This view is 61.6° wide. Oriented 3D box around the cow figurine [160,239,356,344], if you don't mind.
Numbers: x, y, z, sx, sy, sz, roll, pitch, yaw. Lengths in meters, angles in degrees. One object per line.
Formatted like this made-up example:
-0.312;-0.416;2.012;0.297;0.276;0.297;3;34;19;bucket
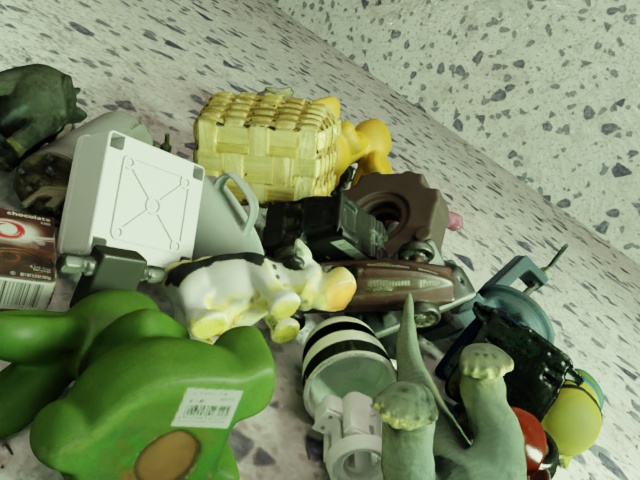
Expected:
-0.055;0.044;0.494;0.167;0.068;0.098;-12;47;-26;cow figurine

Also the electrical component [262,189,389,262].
-0.001;-0.002;0.635;0.114;0.134;0.058;37;51;-48;electrical component

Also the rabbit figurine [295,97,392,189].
0.052;-0.146;0.845;0.173;0.122;0.162;-18;69;-38;rabbit figurine

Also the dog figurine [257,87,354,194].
-0.041;-0.165;0.921;0.172;0.121;0.191;6;37;-39;dog figurine

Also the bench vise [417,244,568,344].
0.238;0.082;0.736;0.240;0.128;0.224;-32;71;-34;bench vise

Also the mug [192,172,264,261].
-0.102;-0.012;0.576;0.107;0.109;0.081;52;22;11;mug

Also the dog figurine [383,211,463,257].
0.129;-0.019;0.863;0.192;0.108;0.219;44;29;23;dog figurine

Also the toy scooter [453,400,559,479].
0.147;0.205;0.480;0.135;0.075;0.184;35;34;-2;toy scooter

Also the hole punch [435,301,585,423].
0.205;0.147;0.612;0.142;0.116;0.092;35;-3;7;hole punch

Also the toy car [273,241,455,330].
0.035;0.045;0.554;0.202;0.053;0.089;-3;52;11;toy car

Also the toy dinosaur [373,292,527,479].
0.093;0.197;0.335;0.131;0.192;0.405;4;19;4;toy dinosaur

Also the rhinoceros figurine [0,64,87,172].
-0.290;-0.129;0.536;0.073;0.112;0.190;52;-23;-21;rhinoceros figurine

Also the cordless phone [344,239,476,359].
0.113;0.103;0.577;0.088;0.147;0.184;73;-6;-50;cordless phone

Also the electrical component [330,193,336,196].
0.021;-0.039;0.837;0.119;0.047;0.075;23;25;-22;electrical component

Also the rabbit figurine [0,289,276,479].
-0.137;0.093;0.355;0.159;0.121;0.170;4;17;-35;rabbit figurine

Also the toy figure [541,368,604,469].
0.308;0.203;0.667;0.082;0.089;0.180;38;26;26;toy figure

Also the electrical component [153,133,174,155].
-0.184;-0.075;0.618;0.045;0.078;0.102;31;23;-10;electrical component

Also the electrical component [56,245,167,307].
-0.172;0.038;0.435;0.021;0.063;0.094;32;9;36;electrical component

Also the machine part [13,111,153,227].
-0.241;-0.081;0.568;0.079;0.079;0.243;27;25;-11;machine part

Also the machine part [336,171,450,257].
0.083;-0.017;0.717;0.056;0.179;0.179;55;2;-45;machine part
